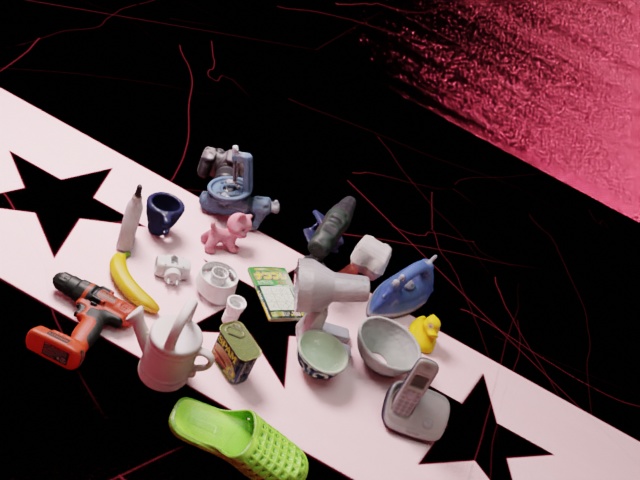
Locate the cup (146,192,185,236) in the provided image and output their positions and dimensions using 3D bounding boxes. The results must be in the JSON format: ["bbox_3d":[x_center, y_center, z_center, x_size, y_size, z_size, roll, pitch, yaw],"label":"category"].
[{"bbox_3d":[-0.385,-0.048,1.403,0.092,0.095,0.117,8,38,-27],"label":"cup"}]

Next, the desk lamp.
[{"bbox_3d":[0.013,0.150,1.304,0.203,0.213,0.118,17,35,-15],"label":"desk lamp"}]

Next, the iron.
[{"bbox_3d":[0.230,0.121,1.561,0.118,0.141,0.259,42,36,22],"label":"iron"}]

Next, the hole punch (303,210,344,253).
[{"bbox_3d":[0.018,-0.027,1.659,0.101,0.091,0.108,5,39,-30],"label":"hole punch"}]

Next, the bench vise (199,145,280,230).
[{"bbox_3d":[-0.203,-0.147,1.551,0.208,0.219,0.121,9,37,-25],"label":"bench vise"}]

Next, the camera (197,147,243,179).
[{"bbox_3d":[-0.284,-0.206,1.682,0.143,0.100,0.136,18,34,-13],"label":"camera"}]

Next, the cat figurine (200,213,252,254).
[{"bbox_3d":[-0.229,-0.029,1.465,0.128,0.117,0.067,-3,43,-37],"label":"cat figurine"}]

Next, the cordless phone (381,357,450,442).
[{"bbox_3d":[0.226,0.337,1.225,0.148,0.185,0.094,20,34,-11],"label":"cordless phone"}]

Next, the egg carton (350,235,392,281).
[{"bbox_3d":[0.148,0.049,1.666,0.107,0.069,0.150,29,33,2],"label":"egg carton"}]

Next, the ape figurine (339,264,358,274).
[{"bbox_3d":[0.070,0.104,1.517,0.076,0.092,0.078,35,34,12],"label":"ape figurine"}]

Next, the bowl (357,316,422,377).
[{"bbox_3d":[0.154,0.267,1.370,0.168,0.074,0.167,19,34,-13],"label":"bowl"}]

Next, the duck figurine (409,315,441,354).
[{"bbox_3d":[0.282,0.232,1.497,0.078,0.086,0.104,16,35,-16],"label":"duck figurine"}]

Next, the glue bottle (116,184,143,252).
[{"bbox_3d":[-0.429,-0.058,1.314,0.037,0.173,0.078,15,35,-17],"label":"glue bottle"}]

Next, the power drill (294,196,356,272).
[{"bbox_3d":[0.014,0.005,1.505,0.075,0.208,0.230,29,33,4],"label":"power drill"}]

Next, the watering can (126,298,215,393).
[{"bbox_3d":[-0.278,0.185,1.070,0.173,0.194,0.100,14,35,-19],"label":"watering can"}]
